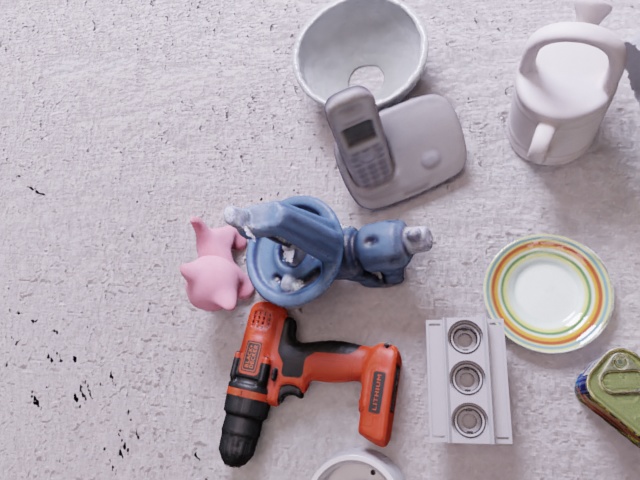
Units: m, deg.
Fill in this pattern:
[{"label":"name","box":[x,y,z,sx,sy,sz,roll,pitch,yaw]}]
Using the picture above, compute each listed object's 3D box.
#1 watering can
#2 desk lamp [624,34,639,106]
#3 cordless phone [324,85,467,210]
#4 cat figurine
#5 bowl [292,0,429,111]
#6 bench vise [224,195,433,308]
[{"label":"watering can","box":[0.253,-0.168,0.595,0.100,0.194,0.173,-2,73,13]},{"label":"desk lamp","box":[0.389,-0.146,0.546,0.203,0.214,0.118,-21,70,6]},{"label":"cordless phone","box":[0.082,-0.117,0.623,0.147,0.185,0.094,-26,69,5]},{"label":"cat figurine","box":[-0.125,0.032,0.662,0.067,0.118,0.127,-19,70,7]},{"label":"bowl","box":[0.054,-0.220,0.720,0.167,0.075,0.167,-4,73,12]},{"label":"bench vise","box":[0.002,-0.008,0.590,0.207,0.220,0.121,-23,70,5]}]
